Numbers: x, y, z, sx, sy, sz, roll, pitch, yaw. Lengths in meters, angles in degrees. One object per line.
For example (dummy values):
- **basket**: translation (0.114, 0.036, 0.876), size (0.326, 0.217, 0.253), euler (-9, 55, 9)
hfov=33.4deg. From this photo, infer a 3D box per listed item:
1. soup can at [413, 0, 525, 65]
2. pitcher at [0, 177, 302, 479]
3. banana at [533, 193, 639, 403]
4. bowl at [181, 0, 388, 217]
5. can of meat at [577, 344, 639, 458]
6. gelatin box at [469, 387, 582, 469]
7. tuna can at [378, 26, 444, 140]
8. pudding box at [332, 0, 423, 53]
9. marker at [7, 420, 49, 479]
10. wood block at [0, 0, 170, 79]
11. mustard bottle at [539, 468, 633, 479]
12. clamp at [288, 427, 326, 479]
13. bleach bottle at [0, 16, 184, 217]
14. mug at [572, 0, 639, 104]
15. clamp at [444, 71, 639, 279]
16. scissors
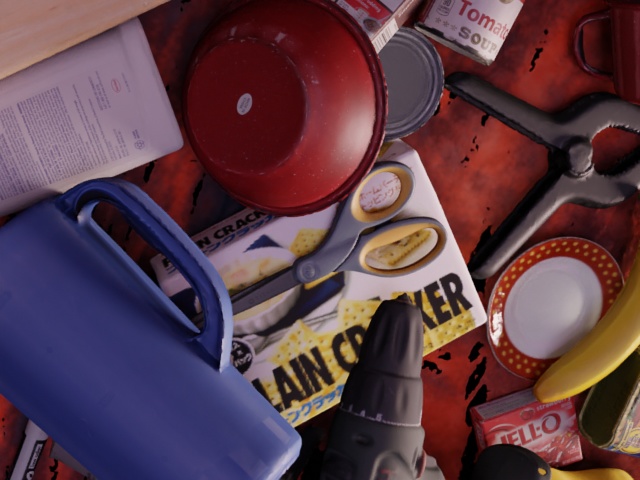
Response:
- **soup can**: translation (0.120, -0.188, 0.783), size (0.068, 0.068, 0.102), euler (24, 100, -21)
- **pitcher**: translation (-0.125, 0.085, 0.713), size (0.243, 0.149, 0.144), euler (42, 60, 6)
- **banana**: translation (0.249, 0.058, 0.894), size (0.069, 0.037, 0.198), euler (25, 98, -6)
- **bowl**: translation (-0.038, -0.092, 0.729), size (0.162, 0.055, 0.162), euler (5, 101, 25)
- **can of meat**: translation (0.285, 0.142, 0.935), size (0.083, 0.057, 0.102), euler (17, 102, -24)
- **gelatin box**: translation (0.180, 0.170, 0.933), size (0.089, 0.030, 0.073), euler (-17, 111, -10)
- **tuna can**: translation (0.048, -0.120, 0.803), size (0.086, 0.034, 0.086), euler (-5, 108, -14)
- **pudding box**: translation (0.027, -0.188, 0.754), size (0.090, 0.039, 0.113), euler (41, 91, 10)
- **marker**: translation (-0.236, 0.191, 0.831), size (0.020, 0.020, 0.121), euler (19, 101, -20)
- **wood block**: translation (-0.182, -0.171, 0.693), size (0.206, 0.091, 0.090), euler (-26, 113, -7)
- **mustard bottle**: translation (0.230, 0.243, 0.942), size (0.191, 0.058, 0.096), euler (7, 122, -32)
- **clamp**: translation (-0.046, 0.222, 0.851), size (0.171, 0.039, 0.120), euler (-10, 68, -23)
- **bleach bottle**: translation (-0.227, -0.067, 0.730), size (0.250, 0.068, 0.102), euler (-20, 110, -6)
- **mug**: translation (0.256, -0.154, 0.827), size (0.117, 0.093, 0.081), euler (-4, 115, 14)
- **clamp**: translation (0.196, -0.056, 0.860), size (0.209, 0.036, 0.164), euler (-5, 101, -16)
- **scissors**: translation (-0.005, 0.001, 0.765), size (0.201, 0.016, 0.096), euler (-11, 106, -12)
